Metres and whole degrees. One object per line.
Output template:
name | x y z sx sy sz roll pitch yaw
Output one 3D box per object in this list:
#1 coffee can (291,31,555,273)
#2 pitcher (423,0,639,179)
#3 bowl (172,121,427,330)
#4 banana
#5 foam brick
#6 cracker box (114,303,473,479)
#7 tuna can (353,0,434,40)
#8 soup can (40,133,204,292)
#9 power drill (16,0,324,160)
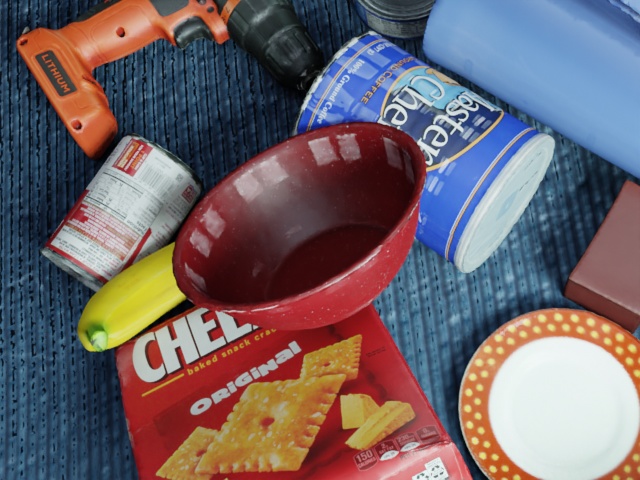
coffee can | 0.066 -0.059 0.702 0.140 0.103 0.102 35 79 18
pitcher | 0.193 -0.113 0.660 0.243 0.145 0.149 36 41 16
bowl | -0.004 0.001 0.628 0.162 0.055 0.162 -20 35 15
banana | -0.091 0.026 0.699 0.070 0.037 0.197 5 29 40
foam brick | 0.198 0.012 0.684 0.053 0.051 0.078 30 78 15
cracker box | -0.024 0.106 0.620 0.164 0.072 0.214 -27 35 -2
tuna can | 0.064 -0.191 0.785 0.086 0.033 0.086 -3 71 8
soup can | -0.135 -0.014 0.736 0.068 0.068 0.102 29 77 17
power drill | -0.112 -0.141 0.784 0.187 0.057 0.184 -34 66 -7
